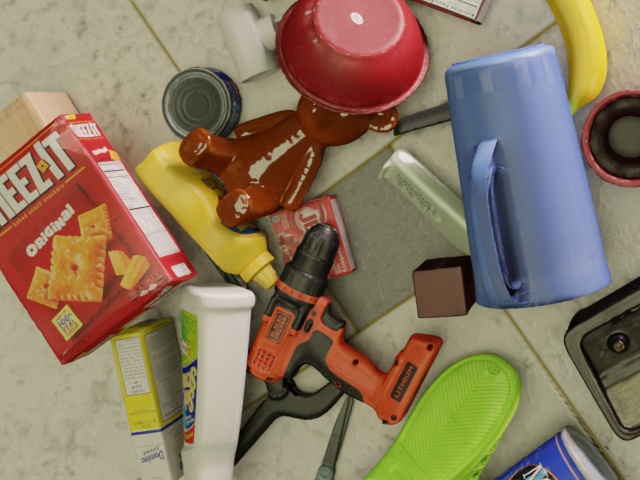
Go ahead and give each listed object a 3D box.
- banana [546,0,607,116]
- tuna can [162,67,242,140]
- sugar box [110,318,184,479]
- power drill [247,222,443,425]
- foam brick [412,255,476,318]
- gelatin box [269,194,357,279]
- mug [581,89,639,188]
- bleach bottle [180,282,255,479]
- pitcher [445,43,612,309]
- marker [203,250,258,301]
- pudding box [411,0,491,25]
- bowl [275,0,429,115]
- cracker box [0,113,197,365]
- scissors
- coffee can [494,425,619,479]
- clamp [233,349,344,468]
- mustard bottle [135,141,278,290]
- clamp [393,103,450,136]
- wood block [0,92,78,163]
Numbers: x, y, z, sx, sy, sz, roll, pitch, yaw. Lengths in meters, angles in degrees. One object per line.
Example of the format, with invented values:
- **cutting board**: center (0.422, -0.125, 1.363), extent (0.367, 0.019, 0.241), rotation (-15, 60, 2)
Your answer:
- **banana**: center (0.245, -0.218, 1.063), extent (0.037, 0.069, 0.198), rotation (-16, 91, 61)
- **tuna can**: center (-0.133, -0.150, 1.191), extent (0.086, 0.033, 0.086), rotation (2, 97, 16)
- **sugar box**: center (-0.185, 0.182, 1.215), extent (0.048, 0.093, 0.176), rotation (-8, 94, 17)
- **power drill**: center (0.031, 0.096, 1.131), extent (0.188, 0.057, 0.184), rotation (27, 102, 14)
- **foam brick**: center (0.131, 0.049, 1.117), extent (0.053, 0.078, 0.051), rotation (-6, 96, 16)
- **gelatin box**: center (-0.008, 0.001, 1.175), extent (0.073, 0.030, 0.089), rotation (-15, 93, 17)
- **mug**: center (0.312, -0.110, 1.044), extent (0.093, 0.081, 0.117), rotation (36, 105, 9)
- **bleach bottle**: center (-0.116, 0.175, 1.156), extent (0.068, 0.103, 0.251), rotation (0, 96, -23)
- **pitcher**: center (0.190, -0.058, 1.025), extent (0.145, 0.149, 0.243), rotation (-14, 98, -8)
- **marker**: center (-0.113, 0.025, 1.214), extent (0.020, 0.020, 0.121), rotation (-38, 85, 16)
- **pudding box**: center (0.143, -0.289, 1.094), extent (0.090, 0.039, 0.113), rotation (24, 104, 13)
- **bowl**: center (0.036, -0.209, 1.081), extent (0.162, 0.055, 0.162), rotation (2, 65, -5)
- **cracker box**: center (-0.259, -0.002, 1.129), extent (0.164, 0.072, 0.214), rotation (-36, 86, 17)
- **scissors**: center (0.019, 0.281, 1.208), extent (0.096, 0.016, 0.202), rotation (34, 104, 8)
- **coffee can**: center (0.232, 0.273, 1.101), extent (0.140, 0.102, 0.103), rotation (-41, 85, 16)
- **clamp**: center (-0.048, 0.172, 1.202), extent (0.210, 0.036, 0.164), rotation (-8, 91, 16)
- **mustard bottle**: center (-0.114, -0.021, 1.168), extent (0.058, 0.096, 0.191), rotation (-43, 84, 15)
- **clamp**: center (0.175, -0.122, 1.105), extent (0.172, 0.039, 0.120), rotation (-38, 97, 15)
- **wood block**: center (-0.291, -0.059, 1.217), extent (0.090, 0.090, 0.206), rotation (-33, 87, 17)
